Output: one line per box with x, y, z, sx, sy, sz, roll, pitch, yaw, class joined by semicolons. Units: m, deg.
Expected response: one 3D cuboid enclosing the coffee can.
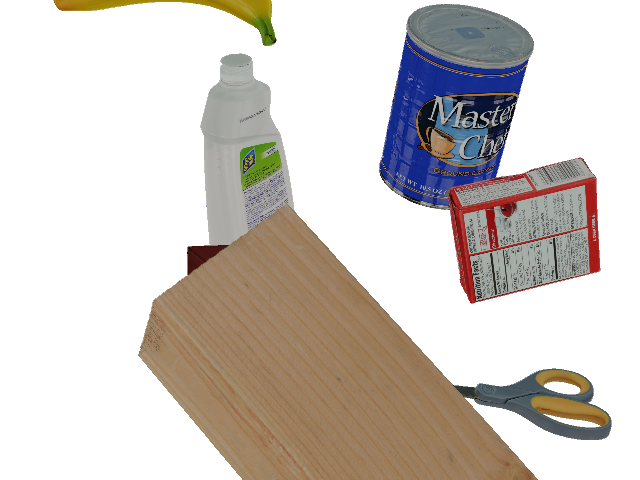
0.111;-0.111;0.892;0.102;0.140;0.103;6;36;-5;coffee can

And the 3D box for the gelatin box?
0.128;-0.006;0.671;0.089;0.073;0.030;-13;34;0;gelatin box

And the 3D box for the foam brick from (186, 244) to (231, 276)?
-0.068;0.046;0.798;0.052;0.078;0.051;-4;14;-25;foam brick

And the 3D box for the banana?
-0.120;-0.205;0.873;0.198;0.069;0.037;11;-41;16;banana

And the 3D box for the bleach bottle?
-0.069;-0.066;1.055;0.068;0.251;0.102;22;41;31;bleach bottle

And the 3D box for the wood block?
0.010;0.097;0.542;0.090;0.206;0.090;-37;-11;-27;wood block

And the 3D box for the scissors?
0.157;0.128;0.943;0.202;0.016;0.096;16;28;14;scissors
